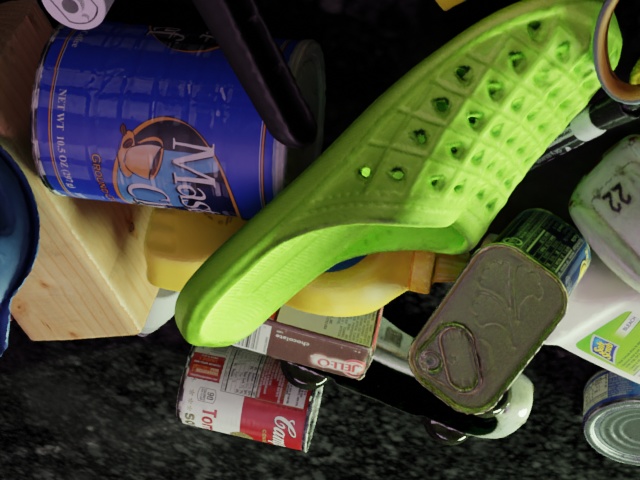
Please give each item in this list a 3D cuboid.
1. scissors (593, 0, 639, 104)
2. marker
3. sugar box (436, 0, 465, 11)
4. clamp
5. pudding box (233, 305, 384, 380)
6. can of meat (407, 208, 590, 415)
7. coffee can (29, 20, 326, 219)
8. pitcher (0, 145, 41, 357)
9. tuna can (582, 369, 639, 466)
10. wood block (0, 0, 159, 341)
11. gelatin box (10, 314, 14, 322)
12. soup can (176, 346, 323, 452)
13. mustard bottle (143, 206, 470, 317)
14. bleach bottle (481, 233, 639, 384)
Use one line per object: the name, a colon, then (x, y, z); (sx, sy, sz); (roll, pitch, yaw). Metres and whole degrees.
scissors: (0.172, -0.131, 0.434); (0.096, 0.016, 0.202); (28, 138, 14)
marker: (0.131, -0.056, 0.585); (0.020, 0.020, 0.121); (32, 152, -17)
sugar box: (0.102, -0.181, 0.461); (0.177, 0.048, 0.093); (-23, 125, 37)
clamp: (-0.053, -0.162, 0.492); (0.210, 0.036, 0.165); (38, 126, 7)
pudding box: (-0.014, 0.033, 0.698); (0.113, 0.090, 0.039); (16, 137, 0)
can of meat: (0.105, 0.037, 0.608); (0.057, 0.083, 0.102); (37, 119, 10)
coffee can: (-0.075, -0.067, 0.597); (0.140, 0.102, 0.103); (7, 138, 10)
pitcher: (-0.266, 0.029, 0.619); (0.144, 0.149, 0.243); (17, 145, -24)
tuna can: (0.232, 0.126, 0.765); (0.086, 0.033, 0.086); (9, 138, 8)
wood block: (-0.180, -0.036, 0.673); (0.090, 0.090, 0.206); (-5, 134, 22)
gelatin box: (-0.230, 0.004, 0.731); (0.030, 0.089, 0.073); (-12, 132, 15)
soup can: (-0.052, 0.118, 0.819); (0.102, 0.068, 0.068); (12, 139, 5)
mustard bottle: (-0.004, 0.000, 0.653); (0.191, 0.096, 0.058); (10, 135, 6)
bleach bottle: (0.220, 0.049, 0.665); (0.251, 0.068, 0.103); (22, 133, -2)
